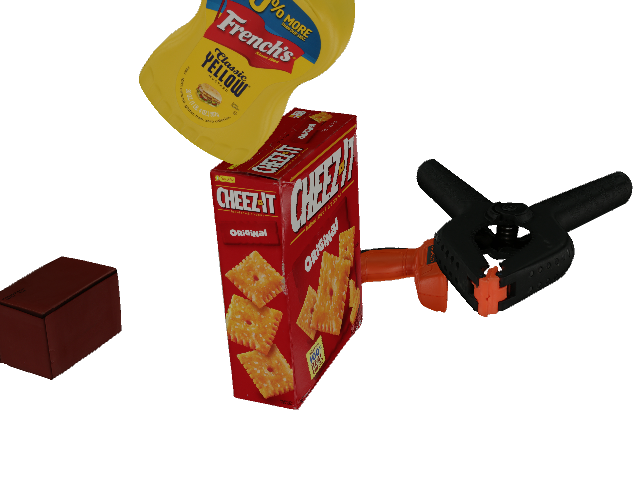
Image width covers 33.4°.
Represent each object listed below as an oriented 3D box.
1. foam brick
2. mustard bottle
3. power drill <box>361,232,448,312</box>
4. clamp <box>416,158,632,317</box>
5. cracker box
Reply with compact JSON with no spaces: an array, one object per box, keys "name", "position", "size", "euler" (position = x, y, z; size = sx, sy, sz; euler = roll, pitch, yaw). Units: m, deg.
[{"name":"foam brick","position":[-0.185,0.052,0.752],"size":[0.053,0.051,0.078],"euler":[12,28,28]},{"name":"mustard bottle","position":[-0.034,-0.137,0.681],"size":[0.192,0.096,0.058],"euler":[-44,7,39]},{"name":"power drill","position":[0.050,0.045,1.211],"size":[0.188,0.057,0.184],"euler":[0,29,10]},{"name":"clamp","position":[0.125,-0.010,0.763],"size":[0.165,0.036,0.209],"euler":[7,28,22]},{"name":"cracker box","position":[-0.020,0.012,0.929],"size":[0.072,0.214,0.164],"euler":[8,28,21]}]
